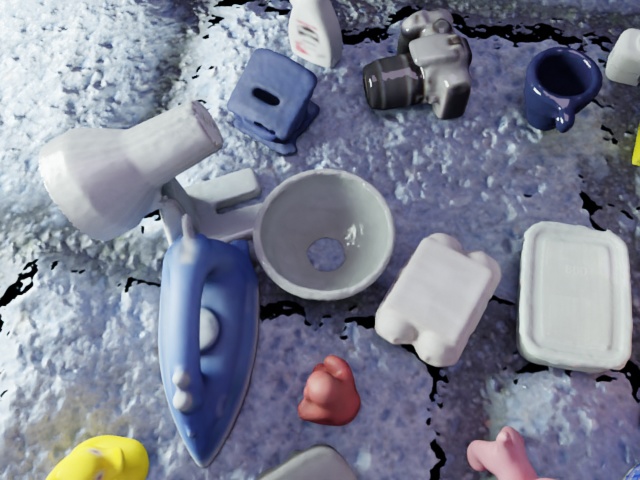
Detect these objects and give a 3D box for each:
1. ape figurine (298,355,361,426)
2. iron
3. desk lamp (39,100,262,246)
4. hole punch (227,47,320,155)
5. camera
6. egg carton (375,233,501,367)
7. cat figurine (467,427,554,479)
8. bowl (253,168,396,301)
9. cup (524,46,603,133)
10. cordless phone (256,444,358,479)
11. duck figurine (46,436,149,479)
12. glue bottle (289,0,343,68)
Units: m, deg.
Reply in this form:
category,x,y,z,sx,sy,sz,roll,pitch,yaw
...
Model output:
category,x,y,z,sx,sy,sz,roll,pitch,yaw
ape figurine,0.007,0.162,0.612,0.078,0.092,0.076,-37,69,-12
iron,-0.133,0.105,0.617,0.118,0.141,0.258,-4,66,2
desk lamp,-0.174,-0.065,0.655,0.203,0.214,0.118,-20,66,-5
hole punch,-0.062,-0.186,0.769,0.108,0.091,0.101,30,71,15
camera,0.126,-0.239,0.777,0.137,0.101,0.143,-12,66,-2
egg carton,0.135,0.066,0.659,0.107,0.069,0.150,28,71,14
cat figurine,0.205,0.242,0.552,0.067,0.118,0.127,-26,67,-8
bowl,0.006,0.002,0.691,0.167,0.075,0.167,-1,66,3
cup,0.305,-0.175,0.742,0.091,0.095,0.118,3,66,5
cordless phone,-0.033,0.251,0.524,0.148,0.185,0.094,-35,69,-12
duck figurine,-0.240,0.242,0.593,0.104,0.086,0.077,-18,66,-5
glue bottle,-0.010,-0.311,0.776,0.078,0.173,0.037,24,70,13
